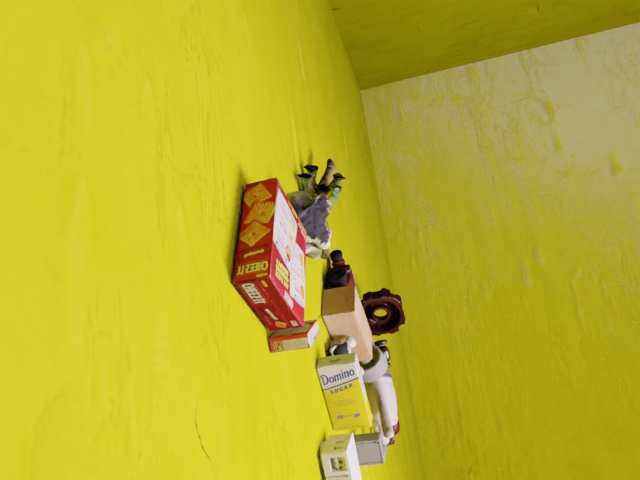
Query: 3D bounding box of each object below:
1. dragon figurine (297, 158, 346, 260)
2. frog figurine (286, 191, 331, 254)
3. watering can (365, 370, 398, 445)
[{"bbox_3d":[0.004,-0.070,1.382,0.416,0.122,0.239,-61,156,-69],"label":"dragon figurine"},{"bbox_3d":[-0.048,-0.039,1.109,0.160,0.124,0.136,12,-52,64],"label":"frog figurine"},{"bbox_3d":[0.179,0.485,1.520,0.341,0.104,0.228,90,-4,-68],"label":"watering can"}]
